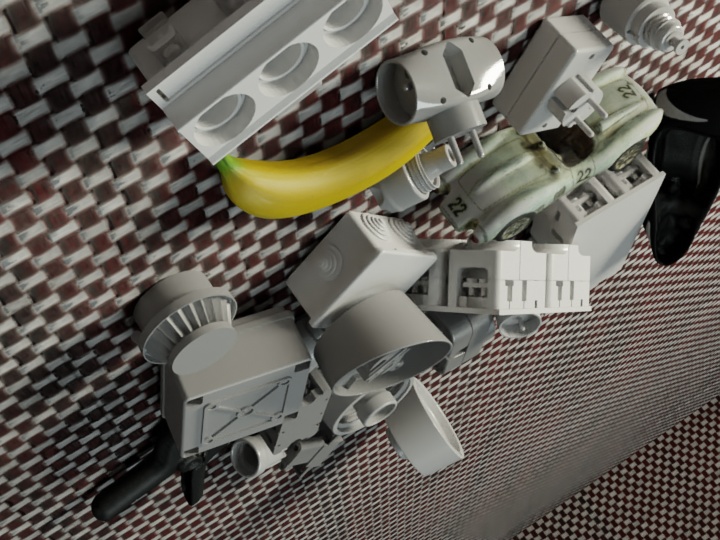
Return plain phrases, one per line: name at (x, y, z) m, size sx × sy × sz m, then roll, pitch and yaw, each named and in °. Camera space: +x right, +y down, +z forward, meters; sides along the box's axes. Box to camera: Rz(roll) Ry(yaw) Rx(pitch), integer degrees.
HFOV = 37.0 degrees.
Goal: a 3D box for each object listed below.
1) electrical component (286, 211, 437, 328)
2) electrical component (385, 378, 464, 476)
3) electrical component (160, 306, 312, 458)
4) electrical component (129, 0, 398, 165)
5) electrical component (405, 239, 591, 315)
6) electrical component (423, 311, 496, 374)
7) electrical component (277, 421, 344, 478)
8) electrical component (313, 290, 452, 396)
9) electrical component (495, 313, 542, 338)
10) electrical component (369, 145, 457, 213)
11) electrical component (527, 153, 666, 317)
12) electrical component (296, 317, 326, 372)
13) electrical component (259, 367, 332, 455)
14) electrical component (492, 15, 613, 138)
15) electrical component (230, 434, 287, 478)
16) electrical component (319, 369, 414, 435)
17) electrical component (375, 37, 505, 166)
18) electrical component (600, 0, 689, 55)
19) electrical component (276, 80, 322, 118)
electrical component at (0.000, 0.000, 0.863) m, size 0.099 × 0.048 × 0.100 m, roll -47°, pitch 155°, yaw 22°
electrical component at (0.065, 0.184, 1.233) m, size 0.060 × 0.108 × 0.108 m, roll -33°, pitch 157°, yaw 8°
electrical component at (-0.102, 0.091, 0.864) m, size 0.109 × 0.056 × 0.108 m, roll -17°, pitch 151°, yaw -21°
electrical component at (-0.051, -0.120, 0.547) m, size 0.121 × 0.063 × 0.078 m, roll -38°, pitch 157°, yaw 3°
electrical component at (0.121, 0.005, 0.956) m, size 0.105 × 0.060 × 0.186 m, roll 2°, pitch 180°, yaw 35°
electrical component at (0.099, 0.058, 1.103) m, size 0.059 × 0.053 × 0.095 m, roll -28°, pitch 155°, yaw -20°
electrical component at (-0.060, 0.180, 1.126) m, size 0.064 × 0.042 × 0.081 m, roll -3°, pitch 139°, yaw -50°
electrical component at (0.015, 0.064, 0.856) m, size 0.099 × 0.064 × 0.099 m, roll -30°, pitch 156°, yaw -15°
electrical component at (0.153, 0.024, 1.086) m, size 0.043 × 0.081 × 0.043 m, roll -6°, pitch 142°, yaw -5°
electrical component at (0.039, -0.070, 0.778) m, size 0.062 × 0.043 × 0.043 m, roll -24°, pitch 162°, yaw 22°
electrical component at (0.224, -0.042, 1.082) m, size 0.105 × 0.060 × 0.186 m, roll -30°, pitch 156°, yaw -16°
electrical component at (-0.037, 0.056, 0.927) m, size 0.078 × 0.040 × 0.040 m, roll -42°, pitch 156°, yaw 12°
electrical component at (-0.068, 0.118, 0.980) m, size 0.050 × 0.055 × 0.089 m, roll -24°, pitch 153°, yaw -28°
electrical component at (0.153, -0.131, 0.796) m, size 0.047 × 0.075 × 0.083 m, roll -16°, pitch 149°, yaw -39°
electrical component at (-0.101, 0.183, 1.080) m, size 0.046 × 0.040 × 0.040 m, roll -14°, pitch 148°, yaw -53°
electrical component at (0.005, 0.122, 1.083) m, size 0.108 × 0.060 × 0.108 m, roll -30°, pitch 156°, yaw -15°
electrical component at (0.060, -0.108, 0.709) m, size 0.077 × 0.079 × 0.043 m, roll -21°, pitch 180°, yaw -32°
electrical component at (0.210, -0.182, 0.787) m, size 0.040 × 0.078 × 0.040 m, roll -21°, pitch 139°, yaw -20°
electrical component at (-0.058, -0.102, 0.603) m, size 0.078 × 0.040 × 0.040 m, roll -37°, pitch 157°, yaw 1°
